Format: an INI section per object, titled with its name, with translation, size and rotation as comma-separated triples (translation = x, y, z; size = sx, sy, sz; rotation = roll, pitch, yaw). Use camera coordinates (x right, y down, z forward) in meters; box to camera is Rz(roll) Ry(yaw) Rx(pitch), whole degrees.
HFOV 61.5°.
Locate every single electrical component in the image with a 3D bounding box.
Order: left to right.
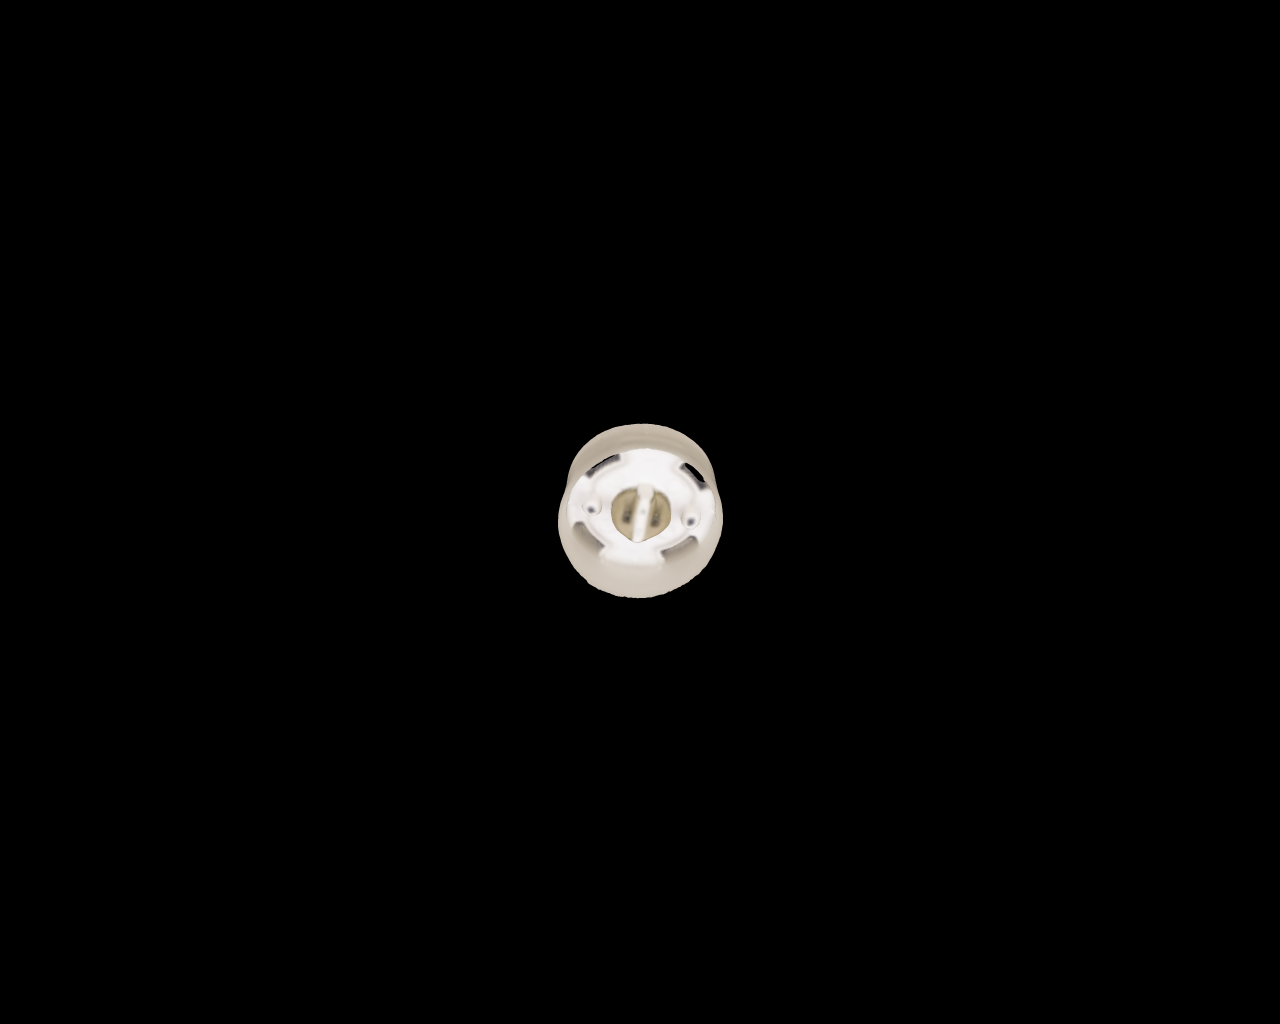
[electrical component]
translation = 0.001, -0.003, 0.650
size = 0.099, 0.099, 0.064
rotation = 0, 39, 0
